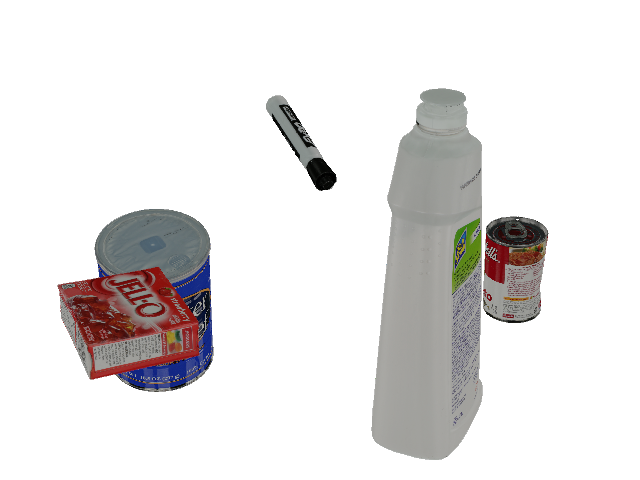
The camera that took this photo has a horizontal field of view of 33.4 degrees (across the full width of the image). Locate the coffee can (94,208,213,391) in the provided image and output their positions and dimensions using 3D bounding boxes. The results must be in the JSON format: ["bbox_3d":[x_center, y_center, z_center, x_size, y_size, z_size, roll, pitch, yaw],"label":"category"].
[{"bbox_3d":[-0.152,0.056,0.997,0.103,0.140,0.103,2,39,-1],"label":"coffee can"}]

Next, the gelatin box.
[{"bbox_3d":[-0.128,0.052,0.707,0.073,0.030,0.089,-10,28,-22],"label":"gelatin box"}]

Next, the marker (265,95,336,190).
[{"bbox_3d":[-0.016,-0.080,0.877,0.020,0.020,0.121,0,38,-28],"label":"marker"}]

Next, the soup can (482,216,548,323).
[{"bbox_3d":[0.218,0.033,1.202,0.068,0.102,0.068,-2,29,1],"label":"soup can"}]

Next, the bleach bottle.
[{"bbox_3d":[0.077,0.019,0.711,0.068,0.251,0.102,11,30,20],"label":"bleach bottle"}]
